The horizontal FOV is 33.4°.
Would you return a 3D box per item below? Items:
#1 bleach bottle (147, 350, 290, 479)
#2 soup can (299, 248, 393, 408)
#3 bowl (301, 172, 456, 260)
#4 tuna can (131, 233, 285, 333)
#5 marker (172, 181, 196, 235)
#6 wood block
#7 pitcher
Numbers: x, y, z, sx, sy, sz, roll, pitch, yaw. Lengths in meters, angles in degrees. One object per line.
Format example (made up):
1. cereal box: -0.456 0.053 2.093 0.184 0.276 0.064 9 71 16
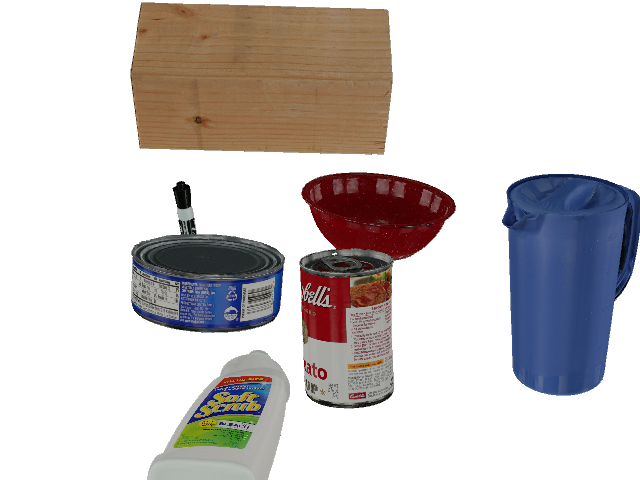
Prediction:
1. bleach bottle: -0.088 0.175 1.037 0.102 0.068 0.250 1 21 6
2. soup can: 0.020 0.063 0.781 0.068 0.102 0.068 -2 14 0
3. bowl: 0.059 -0.021 1.120 0.162 0.055 0.162 4 21 -2
4. tuna can: -0.064 0.023 0.602 0.086 0.034 0.086 4 14 -1
5. marker: -0.146 -0.009 1.181 0.020 0.121 0.020 -5 27 2
6. wood block: -0.047 -0.134 0.891 0.206 0.090 0.091 1 -38 -2
7. pitcher: 0.290 0.050 1.240 0.149 0.243 0.144 4 25 16
